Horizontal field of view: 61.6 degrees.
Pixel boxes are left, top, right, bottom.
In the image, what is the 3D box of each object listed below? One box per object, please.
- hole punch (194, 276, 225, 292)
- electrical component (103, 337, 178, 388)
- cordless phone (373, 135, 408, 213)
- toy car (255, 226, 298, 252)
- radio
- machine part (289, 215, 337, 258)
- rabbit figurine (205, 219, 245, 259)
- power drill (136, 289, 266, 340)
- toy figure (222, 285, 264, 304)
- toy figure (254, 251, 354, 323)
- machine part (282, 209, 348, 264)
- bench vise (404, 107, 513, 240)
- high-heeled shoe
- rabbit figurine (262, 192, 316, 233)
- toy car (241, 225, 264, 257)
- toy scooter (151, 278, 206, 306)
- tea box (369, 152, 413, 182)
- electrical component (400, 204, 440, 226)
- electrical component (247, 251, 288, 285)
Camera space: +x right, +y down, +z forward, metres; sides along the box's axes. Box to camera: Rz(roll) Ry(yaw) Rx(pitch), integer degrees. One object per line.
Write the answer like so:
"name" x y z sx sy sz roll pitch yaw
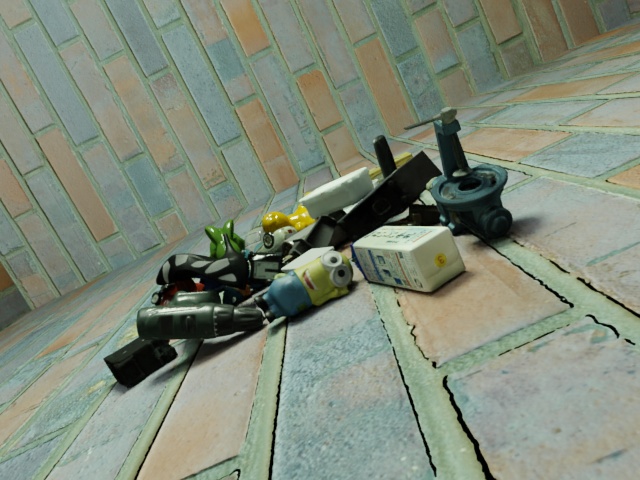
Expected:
"hole punch" -0.308 0.105 1.429 0.116 0.092 0.142 -26 8 -18
"electrical component" -0.360 0.231 1.065 0.115 0.058 0.134 -31 13 -31
"cordless phone" 0.161 -0.161 1.332 0.089 0.184 0.146 -9 20 42
"toy car" -0.129 0.033 1.321 0.073 0.056 0.201 -15 -23 -50
"radio" 0.144 -0.086 1.158 0.131 0.073 0.229 -39 -2 -45
"machine part" -0.009 0.000 1.189 0.139 0.084 0.039 -56 4 -31
"rabbit figurine" -0.252 0.023 1.505 0.121 0.159 0.170 -18 12 -10
"power drill" -0.227 0.147 1.041 0.232 0.086 0.207 -4 8 -10
"toy figure" -0.166 0.098 1.232 0.154 0.058 0.064 -35 -24 -29
"toy figure" -0.026 0.080 0.950 0.180 0.082 0.089 -30 14 -7
"machine part" -0.003 -0.004 1.264 0.243 0.079 0.079 -33 14 -28
"bench vise" 0.230 -0.111 0.890 0.129 0.240 0.224 -21 28 6
"high-heeled shoe" -0.256 0.087 1.168 0.249 0.145 0.086 -31 -29 23
"rabbit figurine" -0.070 -0.042 1.385 0.173 0.122 0.162 -6 -25 -24
"toy car" -0.150 0.009 1.463 0.109 0.102 0.162 -19 16 29
"toy scooter" -0.343 0.128 1.280 0.075 0.135 0.184 -19 15 27
"tea box" 0.191 -0.164 1.493 0.170 0.098 0.068 -25 12 0
"electrical component" 0.206 -0.048 1.102 0.078 0.045 0.102 3 17 1
"electrical component" -0.099 0.062 1.168 0.119 0.074 0.048 -1 5 -1
